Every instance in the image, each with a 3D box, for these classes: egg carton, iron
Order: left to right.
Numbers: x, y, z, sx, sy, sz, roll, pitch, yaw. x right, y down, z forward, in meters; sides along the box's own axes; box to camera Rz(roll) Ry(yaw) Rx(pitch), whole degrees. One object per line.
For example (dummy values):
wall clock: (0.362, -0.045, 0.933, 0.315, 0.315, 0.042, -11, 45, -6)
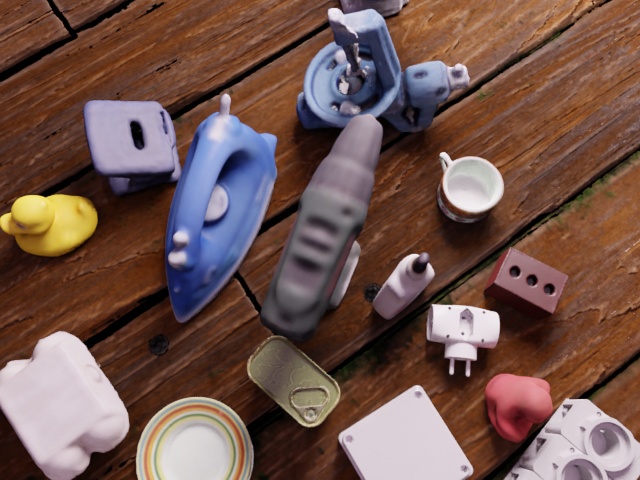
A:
egg carton: (-0.287, 0.183, 0.641, 0.107, 0.069, 0.150, -39, 78, -11)
iron: (-0.133, -0.036, 0.668, 0.118, 0.141, 0.258, 14, 74, 4)

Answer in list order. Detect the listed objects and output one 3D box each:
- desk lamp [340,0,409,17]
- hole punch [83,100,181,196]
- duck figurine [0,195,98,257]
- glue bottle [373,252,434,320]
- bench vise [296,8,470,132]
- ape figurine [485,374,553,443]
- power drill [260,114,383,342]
desk lamp: (0.073, -0.377, 0.730, 0.118, 0.213, 0.203, -15, 74, -4)
hole punch: (-0.233, -0.124, 0.719, 0.101, 0.091, 0.108, -16, 74, -5)
duck figurine: (-0.330, -0.027, 0.692, 0.104, 0.086, 0.077, -19, 75, -6)
glue bottle: (0.099, 0.043, 0.630, 0.037, 0.173, 0.078, 43, 78, 11)
bench vise: (0.072, -0.210, 0.679, 0.207, 0.220, 0.121, -21, 75, -6)
ape figurine: (0.226, 0.182, 0.634, 0.078, 0.092, 0.076, -32, 76, -9)
power drill: (0.006, 0.002, 0.623, 0.075, 0.208, 0.230, 20, 75, 6)
